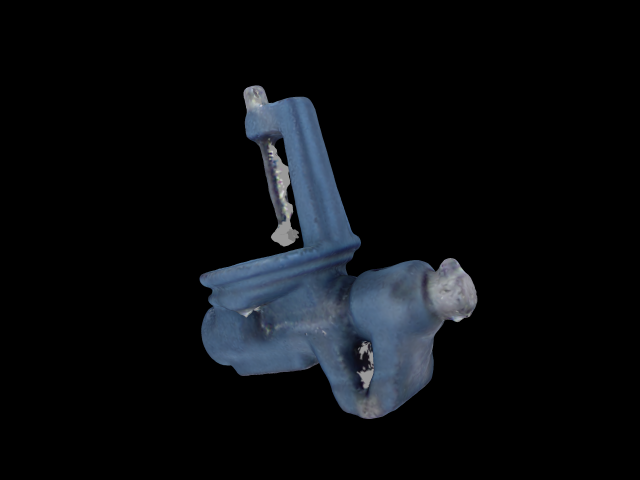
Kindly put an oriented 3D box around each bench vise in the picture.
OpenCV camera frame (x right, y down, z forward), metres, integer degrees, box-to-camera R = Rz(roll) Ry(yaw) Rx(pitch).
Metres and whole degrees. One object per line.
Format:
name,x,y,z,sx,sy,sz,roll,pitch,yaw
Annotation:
bench vise,0.007,0.000,0.411,0.207,0.220,0.122,2,9,14
